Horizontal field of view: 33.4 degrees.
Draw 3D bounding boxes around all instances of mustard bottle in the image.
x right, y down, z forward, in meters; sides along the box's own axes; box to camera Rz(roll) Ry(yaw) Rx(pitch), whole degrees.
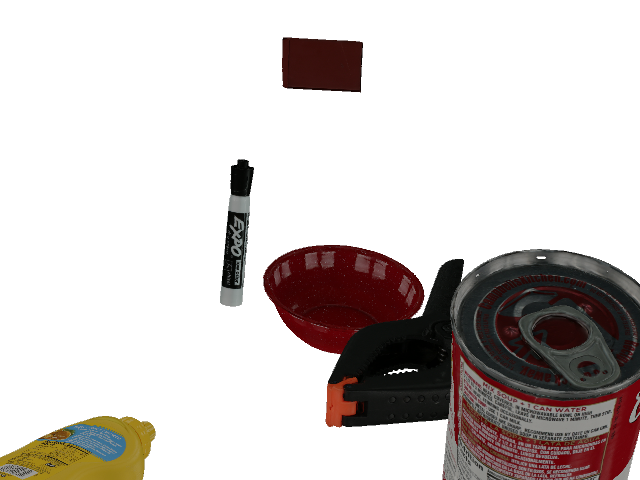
[{"bbox_3d":[-0.198,0.185,0.854,0.096,0.058,0.191,6,15,30],"label":"mustard bottle"}]

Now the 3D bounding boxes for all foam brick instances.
[{"bbox_3d":[0.001,-0.180,1.092,0.078,0.051,0.053,2,11,-8],"label":"foam brick"}]

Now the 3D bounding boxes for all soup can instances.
[{"bbox_3d":[0.077,0.064,0.376,0.068,0.102,0.068,-1,39,1],"label":"soup can"}]

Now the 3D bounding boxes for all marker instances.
[{"bbox_3d":[-0.069,-0.006,0.873,0.020,0.121,0.020,6,13,-2],"label":"marker"}]

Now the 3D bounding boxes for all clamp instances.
[{"bbox_3d":[0.078,0.066,0.685,0.209,0.036,0.165,-15,28,-32],"label":"clamp"}]

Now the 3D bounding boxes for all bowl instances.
[{"bbox_3d":[0.021,0.066,1.076,0.162,0.055,0.162,4,29,-2],"label":"bowl"}]
